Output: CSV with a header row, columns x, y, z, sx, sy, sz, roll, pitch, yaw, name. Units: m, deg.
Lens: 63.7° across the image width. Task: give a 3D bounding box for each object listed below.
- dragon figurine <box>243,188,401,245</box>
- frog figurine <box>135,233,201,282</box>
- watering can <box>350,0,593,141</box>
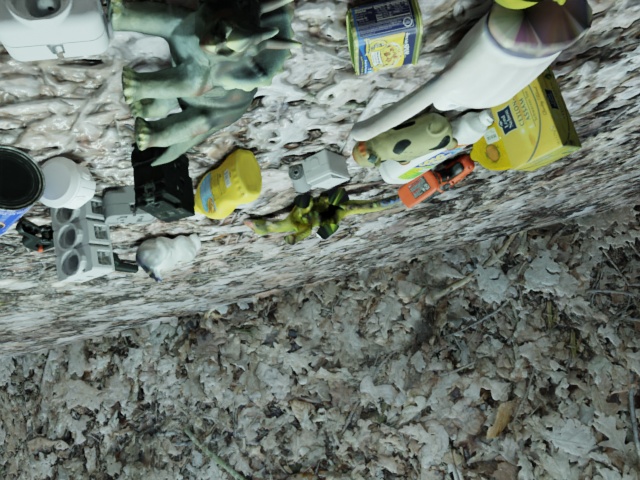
x,y,z,sx,sy,sz,roll,pitch,yaw,name
0.004,-0.069,1.364,0.411,0.122,0.243,-9,-176,-8,dragon figurine
-0.398,0.026,1.355,0.161,0.124,0.135,-47,163,-14,frog figurine
0.215,-0.235,0.702,0.350,0.105,0.221,-26,172,-19,watering can
